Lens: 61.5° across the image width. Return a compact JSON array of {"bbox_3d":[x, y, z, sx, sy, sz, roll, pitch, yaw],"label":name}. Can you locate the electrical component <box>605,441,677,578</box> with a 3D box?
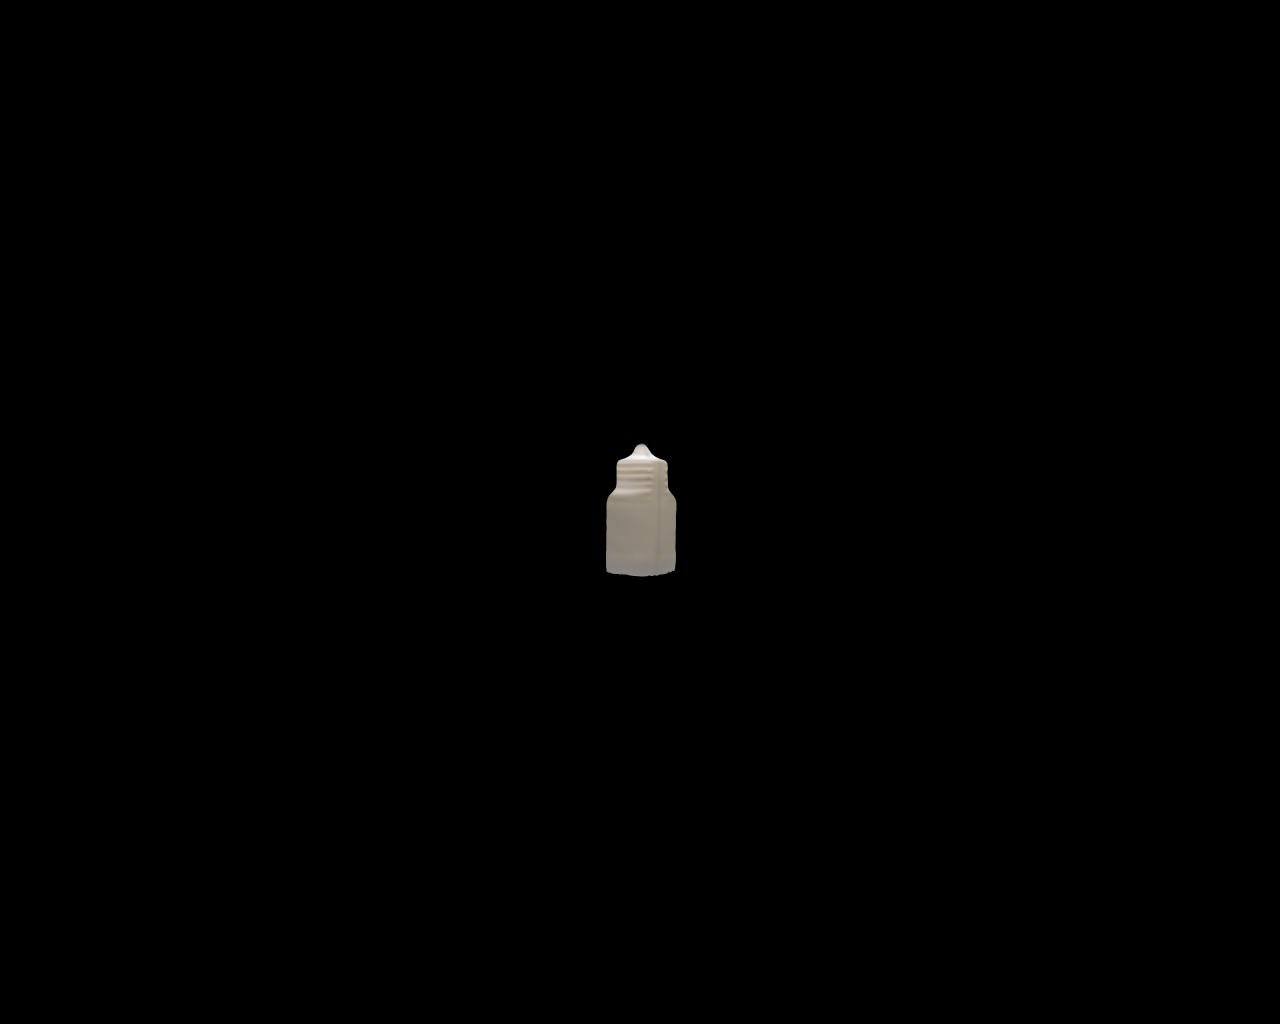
[{"bbox_3d":[0.001,-0.003,0.650,0.043,0.081,0.043,0,3,0],"label":"electrical component"}]
